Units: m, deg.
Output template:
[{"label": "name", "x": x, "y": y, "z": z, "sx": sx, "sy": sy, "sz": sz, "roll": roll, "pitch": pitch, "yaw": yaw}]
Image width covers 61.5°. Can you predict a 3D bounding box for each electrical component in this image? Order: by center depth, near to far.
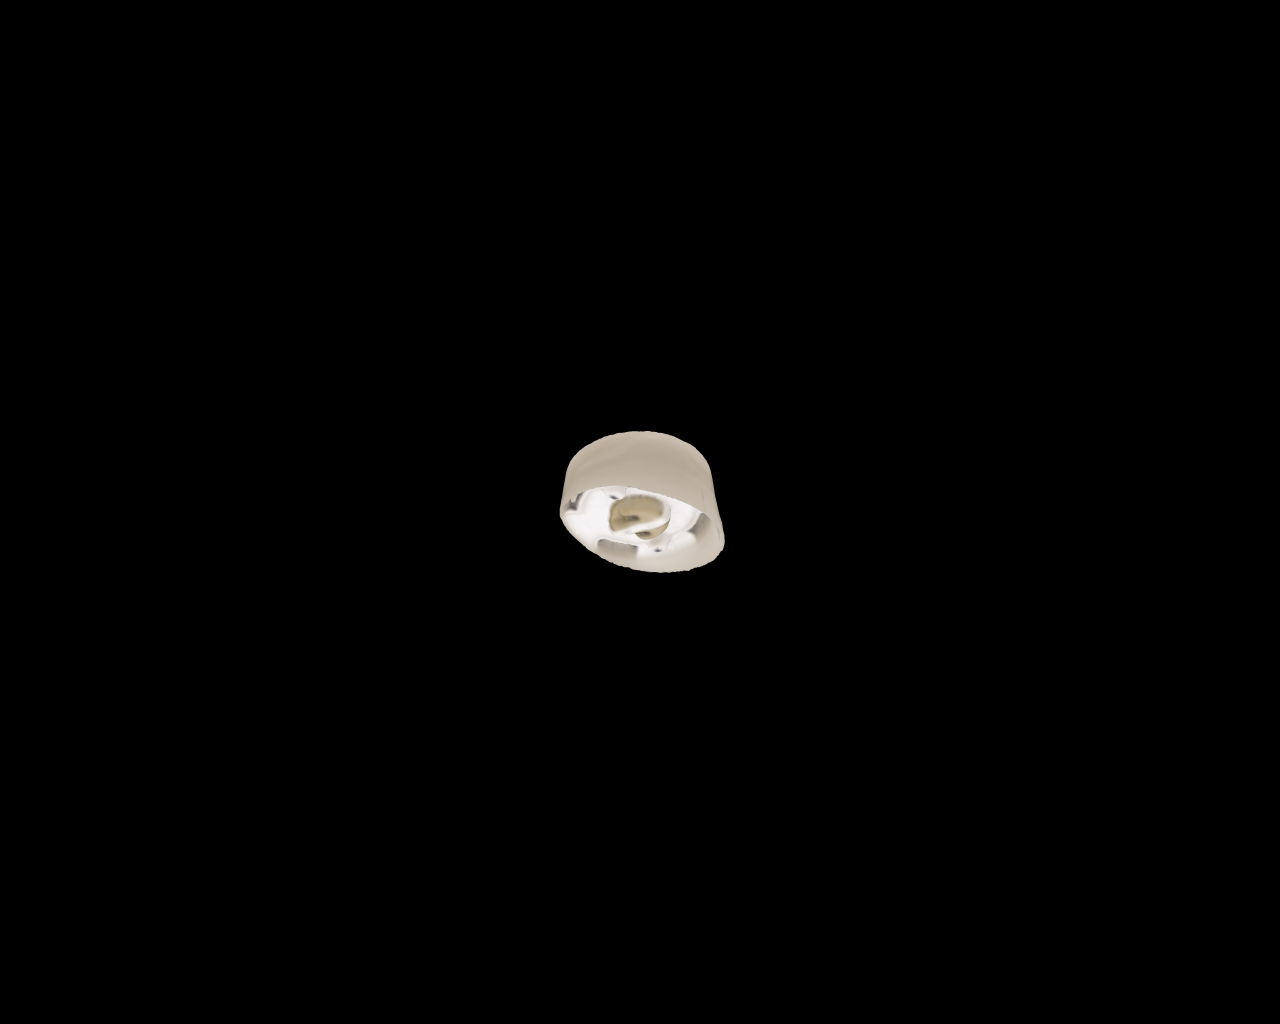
[{"label": "electrical component", "x": 0.001, "y": -0.003, "z": 0.650, "sx": 0.099, "sy": 0.064, "sz": 0.099, "roll": 0, "pitch": -37, "yaw": 0}]
